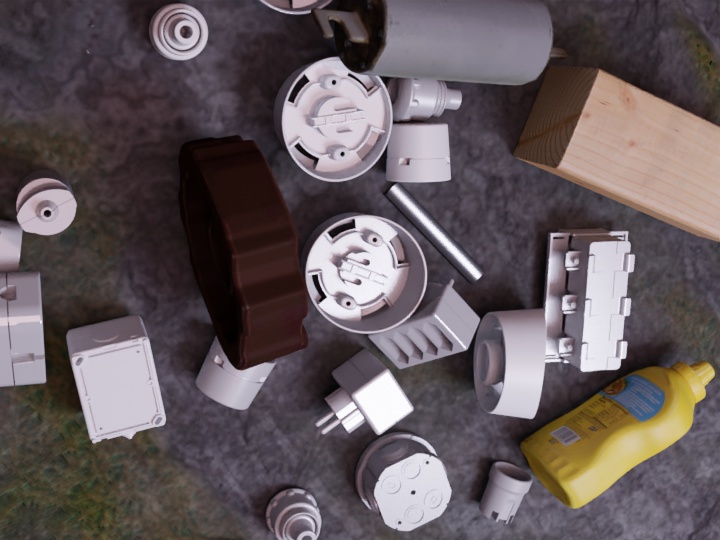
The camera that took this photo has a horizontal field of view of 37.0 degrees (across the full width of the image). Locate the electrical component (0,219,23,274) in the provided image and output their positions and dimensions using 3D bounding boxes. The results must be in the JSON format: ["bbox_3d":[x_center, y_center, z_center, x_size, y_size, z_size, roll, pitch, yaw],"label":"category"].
[{"bbox_3d":[-0.298,-0.036,0.820,0.077,0.044,0.079,6,101,-19],"label":"electrical component"}]

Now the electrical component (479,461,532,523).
[{"bbox_3d":[0.136,0.210,1.018,0.040,0.040,0.046,15,104,-20],"label":"electrical component"}]

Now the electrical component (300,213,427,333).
[{"bbox_3d":[0.000,0.000,0.912,0.099,0.064,0.099,-4,103,-16],"label":"electrical component"}]

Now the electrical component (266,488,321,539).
[{"bbox_3d":[-0.055,0.224,0.948,0.048,0.062,0.048,-4,104,-17],"label":"electrical component"}]

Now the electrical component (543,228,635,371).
[{"bbox_3d":[0.211,0.027,0.985,0.079,0.063,0.121,-2,103,-17],"label":"electrical component"}]

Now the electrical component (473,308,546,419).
[{"bbox_3d":[0.139,0.083,0.960,0.064,0.099,0.099,3,102,-12],"label":"electrical component"}]

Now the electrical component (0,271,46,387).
[{"bbox_3d":[-0.273,0.047,0.823,0.059,0.053,0.095,-3,143,-16],"label":"electrical component"}]

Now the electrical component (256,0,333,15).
[{"bbox_3d":[-0.056,-0.249,0.837,0.099,0.064,0.099,-4,104,-17],"label":"electrical component"}]

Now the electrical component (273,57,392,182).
[{"bbox_3d":[-0.023,-0.124,0.876,0.099,0.064,0.099,-4,104,-17],"label":"electrical component"}]

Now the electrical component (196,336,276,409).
[{"bbox_3d":[-0.106,0.085,0.905,0.055,0.055,0.047,26,97,-21],"label":"electrical component"}]

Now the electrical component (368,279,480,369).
[{"bbox_3d":[0.062,0.037,0.940,0.047,0.083,0.075,47,48,-21],"label":"electrical component"}]

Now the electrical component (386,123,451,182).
[{"bbox_3d":[0.049,-0.100,0.910,0.055,0.055,0.047,-4,100,-17],"label":"electrical component"}]

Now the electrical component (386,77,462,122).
[{"bbox_3d":[0.055,-0.147,0.907,0.062,0.048,0.048,2,102,-24],"label":"electrical component"}]

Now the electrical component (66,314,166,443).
[{"bbox_3d":[-0.198,0.091,0.876,0.062,0.061,0.096,-13,114,-14],"label":"electrical component"}]

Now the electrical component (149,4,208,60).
[{"bbox_3d":[-0.138,-0.183,0.827,0.043,0.062,0.043,-4,103,-17],"label":"electrical component"}]

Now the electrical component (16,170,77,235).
[{"bbox_3d":[-0.238,-0.049,0.817,0.043,0.081,0.043,-4,104,-17],"label":"electrical component"}]

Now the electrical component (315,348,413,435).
[{"bbox_3d":[-0.005,0.116,0.936,0.077,0.066,0.047,-35,110,-7],"label":"electrical component"}]

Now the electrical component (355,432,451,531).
[{"bbox_3d":[0.040,0.192,0.976,0.080,0.051,0.080,-4,103,-17],"label":"electrical component"}]
